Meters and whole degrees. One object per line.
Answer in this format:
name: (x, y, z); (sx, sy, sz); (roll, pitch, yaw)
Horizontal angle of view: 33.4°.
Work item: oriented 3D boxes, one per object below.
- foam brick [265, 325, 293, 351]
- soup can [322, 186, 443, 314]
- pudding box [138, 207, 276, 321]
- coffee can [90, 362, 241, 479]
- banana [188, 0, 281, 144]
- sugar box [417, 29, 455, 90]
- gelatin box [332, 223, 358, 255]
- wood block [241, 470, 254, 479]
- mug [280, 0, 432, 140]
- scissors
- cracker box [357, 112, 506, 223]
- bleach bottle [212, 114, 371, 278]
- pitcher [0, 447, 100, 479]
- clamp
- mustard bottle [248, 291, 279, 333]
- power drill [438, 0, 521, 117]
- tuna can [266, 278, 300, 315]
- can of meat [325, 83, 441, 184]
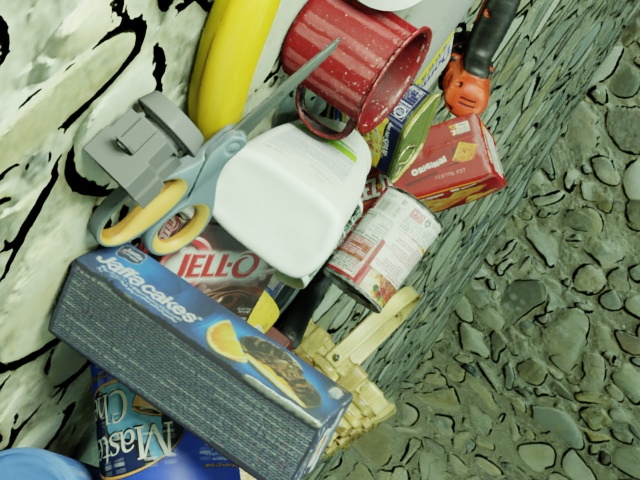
foam brick: (-0.073, 0.108, 1.102); (0.051, 0.078, 0.053); (-47, 166, -24)
soup can: (0.059, 0.008, 0.996); (0.102, 0.068, 0.068); (-53, 167, -9)
pudding box: (-0.086, 0.017, 0.809); (0.113, 0.039, 0.090); (5, 124, -45)
coffee can: (-0.114, 0.133, 0.786); (0.103, 0.140, 0.103); (-8, 162, -3)
banana: (-0.052, -0.118, 0.679); (0.069, 0.037, 0.198); (-39, 160, -50)
sugar box: (0.089, -0.184, 1.009); (0.093, 0.048, 0.176); (-53, 166, -10)
gelatin box: (-0.007, 0.001, 1.063); (0.089, 0.030, 0.073); (-11, 175, 13)
wood block: (-0.098, 0.209, 1.124); (0.090, 0.090, 0.206); (-49, -177, -23)
mug: (0.020, -0.131, 0.806); (0.093, 0.081, 0.117); (-36, 157, -56)
scissors: (-0.060, -0.052, 0.706); (0.201, 0.016, 0.096); (-34, 152, -1)
cracker box: (0.107, -0.068, 1.137); (0.164, 0.072, 0.213); (-17, 175, 13)
bleach bottle: (-0.003, -0.051, 0.850); (0.068, 0.102, 0.250); (-55, 176, 21)
pitcher: (-0.208, 0.248, 0.852); (0.145, 0.149, 0.243); (-24, 160, -4)
clamp: (-0.016, 0.066, 1.228); (0.209, 0.036, 0.165); (-56, -173, -23)
mustard bottle: (-0.118, 0.123, 1.016); (0.191, 0.058, 0.096); (-52, 164, -12)
power drill: (0.178, -0.236, 1.110); (0.184, 0.057, 0.188); (-81, -170, -59)
tuna can: (-0.048, 0.049, 1.142); (0.086, 0.034, 0.086); (-51, 167, -17)
can of meat: (0.054, -0.113, 0.974); (0.057, 0.084, 0.102); (-49, 166, -27)
